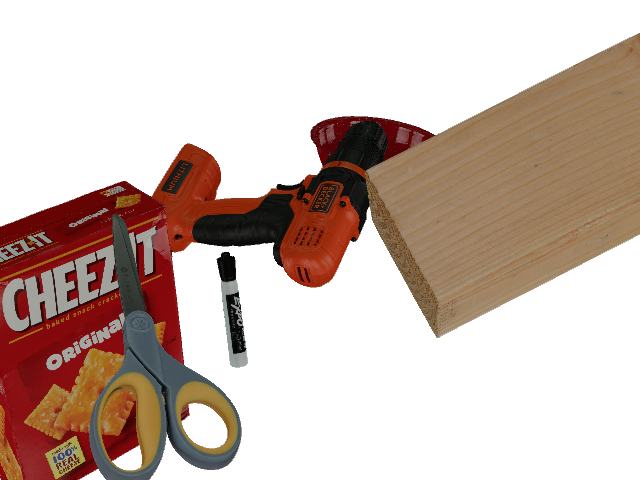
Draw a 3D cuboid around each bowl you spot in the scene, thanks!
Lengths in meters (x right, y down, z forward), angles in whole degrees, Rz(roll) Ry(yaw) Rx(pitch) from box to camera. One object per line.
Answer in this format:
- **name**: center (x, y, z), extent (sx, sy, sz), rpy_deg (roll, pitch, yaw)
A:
- **bowl**: center (0.065, -0.088, 1.212), extent (0.162, 0.055, 0.162), rpy_deg (7, 27, -4)

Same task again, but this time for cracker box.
- **cracker box**: center (-0.194, 0.082, 0.856), extent (0.163, 0.214, 0.072), rpy_deg (-25, 37, -36)

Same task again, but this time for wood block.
- **wood block**: center (0.139, -0.036, 0.635), extent (0.206, 0.091, 0.090), rpy_deg (-27, -19, -3)

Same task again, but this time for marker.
- **marker**: center (-0.091, 0.071, 1.095), extent (0.020, 0.121, 0.020), rpy_deg (-5, 15, 1)

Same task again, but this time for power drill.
- **power drill**: center (-0.045, -0.043, 0.938), extent (0.188, 0.057, 0.184), rpy_deg (4, 45, 24)

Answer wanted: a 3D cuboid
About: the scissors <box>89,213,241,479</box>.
- **scissors**: center (-0.093, 0.064, 0.655), extent (0.096, 0.201, 0.016), rpy_deg (12, -45, -12)
